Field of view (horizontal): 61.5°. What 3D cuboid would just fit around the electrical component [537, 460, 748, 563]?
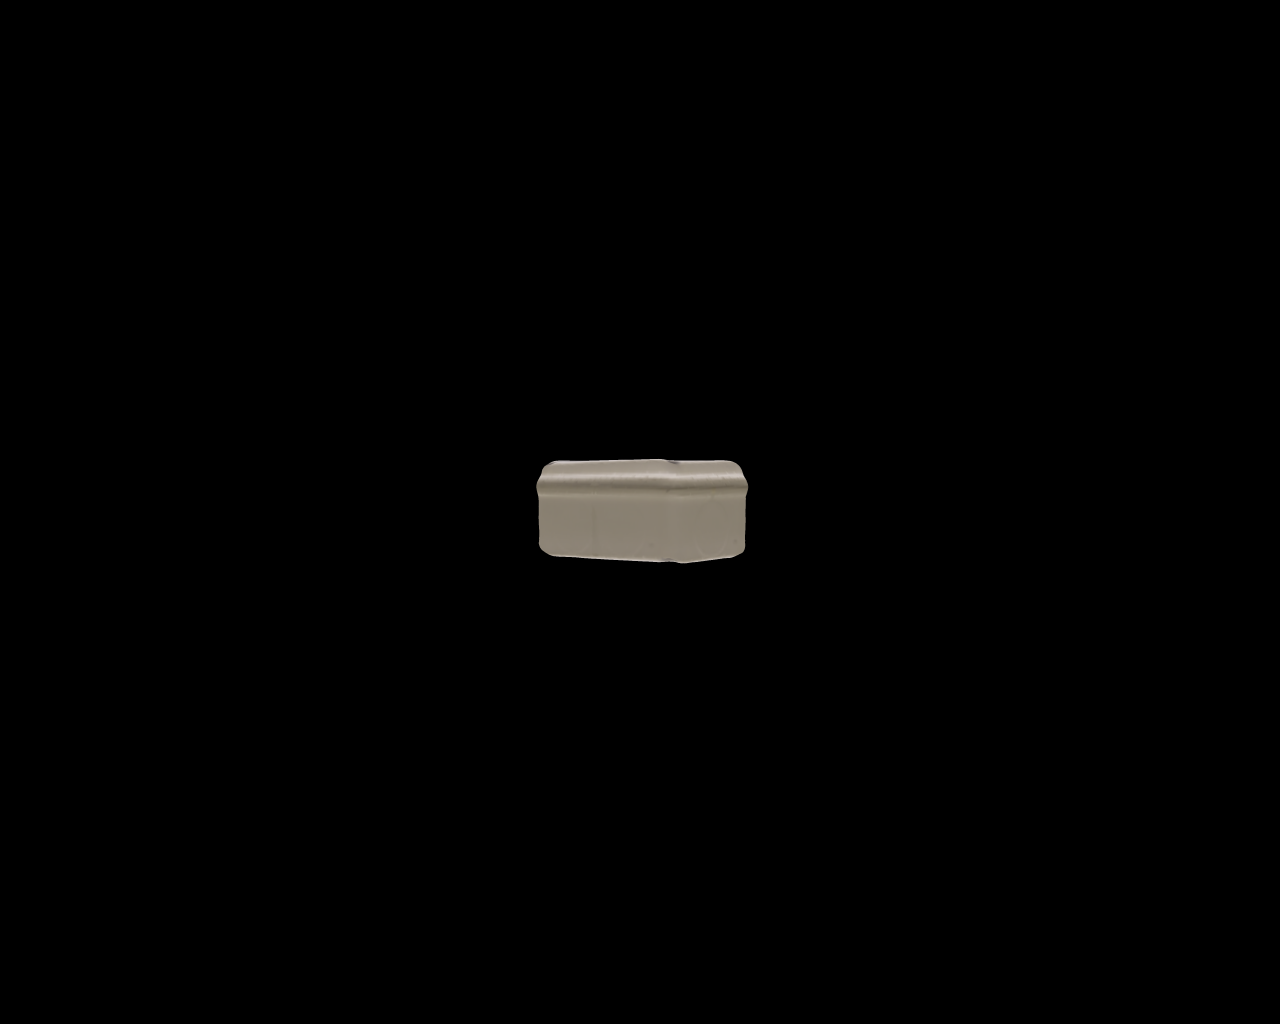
[{"bbox_3d":[0.001,-0.003,0.650,0.113,0.057,0.078,2,3,40],"label":"electrical component"}]
